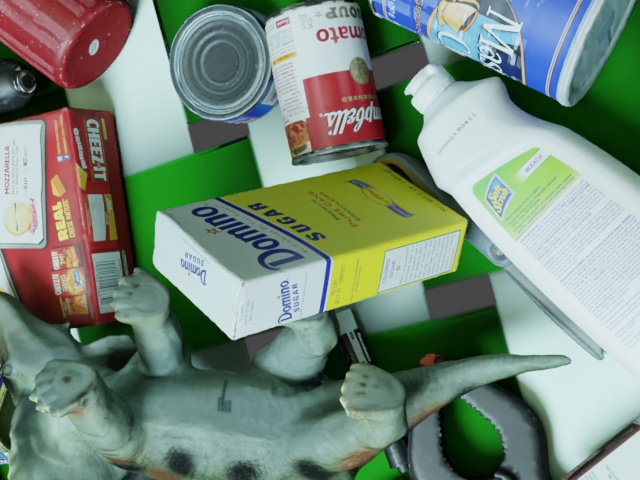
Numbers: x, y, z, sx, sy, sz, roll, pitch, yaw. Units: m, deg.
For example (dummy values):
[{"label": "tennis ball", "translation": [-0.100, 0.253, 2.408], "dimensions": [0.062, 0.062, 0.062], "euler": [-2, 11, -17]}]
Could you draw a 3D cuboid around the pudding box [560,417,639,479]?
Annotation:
[{"label": "pudding box", "translation": [0.218, 0.155, 0.661], "dimensions": [0.113, 0.039, 0.090], "euler": [-39, 79, 4]}]

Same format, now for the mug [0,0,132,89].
[{"label": "mug", "translation": [-0.189, -0.177, 0.799], "dimensions": [0.081, 0.093, 0.117], "euler": [37, 89, 11]}]

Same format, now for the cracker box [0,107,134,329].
[{"label": "cracker box", "translation": [-0.255, -0.004, 0.843], "dimensions": [0.214, 0.072, 0.164], "euler": [-9, 89, 23]}]

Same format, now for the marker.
[{"label": "marker", "translation": [0.037, 0.108, 0.758], "dimensions": [0.020, 0.020, 0.121], "euler": [-26, 84, 22]}]

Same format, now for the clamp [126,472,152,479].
[{"label": "clamp", "translation": [-0.159, 0.214, 0.805], "dimensions": [0.120, 0.039, 0.171], "euler": [-21, 53, 31]}]

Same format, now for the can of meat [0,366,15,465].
[{"label": "can of meat", "translation": [-0.267, 0.131, 0.844], "dimensions": [0.084, 0.057, 0.102], "euler": [-11, 46, 20]}]

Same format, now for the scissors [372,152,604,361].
[{"label": "scissors", "translation": [0.125, -0.013, 0.715], "dimensions": [0.202, 0.016, 0.096], "euler": [33, 105, 17]}]

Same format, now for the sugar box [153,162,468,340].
[{"label": "sugar box", "translation": [-0.004, 0.001, 0.661], "dimensions": [0.093, 0.175, 0.048], "euler": [37, 127, 40]}]

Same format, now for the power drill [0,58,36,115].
[{"label": "power drill", "translation": [-0.331, -0.096, 0.798], "dimensions": [0.185, 0.187, 0.057], "euler": [-6, 100, 33]}]

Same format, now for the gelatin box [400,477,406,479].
[{"label": "gelatin box", "translation": [0.049, 0.225, 0.754], "dimensions": [0.073, 0.030, 0.089], "euler": [-33, 82, 20]}]

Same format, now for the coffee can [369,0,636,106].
[{"label": "coffee can", "translation": [0.116, -0.159, 0.663], "dimensions": [0.140, 0.102, 0.103], "euler": [29, 104, 18]}]

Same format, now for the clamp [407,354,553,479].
[{"label": "clamp", "translation": [0.129, 0.168, 0.710], "dimensions": [0.164, 0.036, 0.210], "euler": [-21, 79, 7]}]

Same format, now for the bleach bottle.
[{"label": "bleach bottle", "translation": [0.156, -0.023, 0.667], "dimensions": [0.251, 0.068, 0.103], "euler": [46, 106, 10]}]

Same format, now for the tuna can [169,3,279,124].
[{"label": "tuna can", "translation": [-0.066, -0.128, 0.777], "dimensions": [0.086, 0.033, 0.086], "euler": [2, 95, 22]}]

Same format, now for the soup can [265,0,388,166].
[{"label": "soup can", "translation": [0.004, -0.107, 0.731], "dimensions": [0.069, 0.068, 0.102], "euler": [-12, 89, 22]}]
